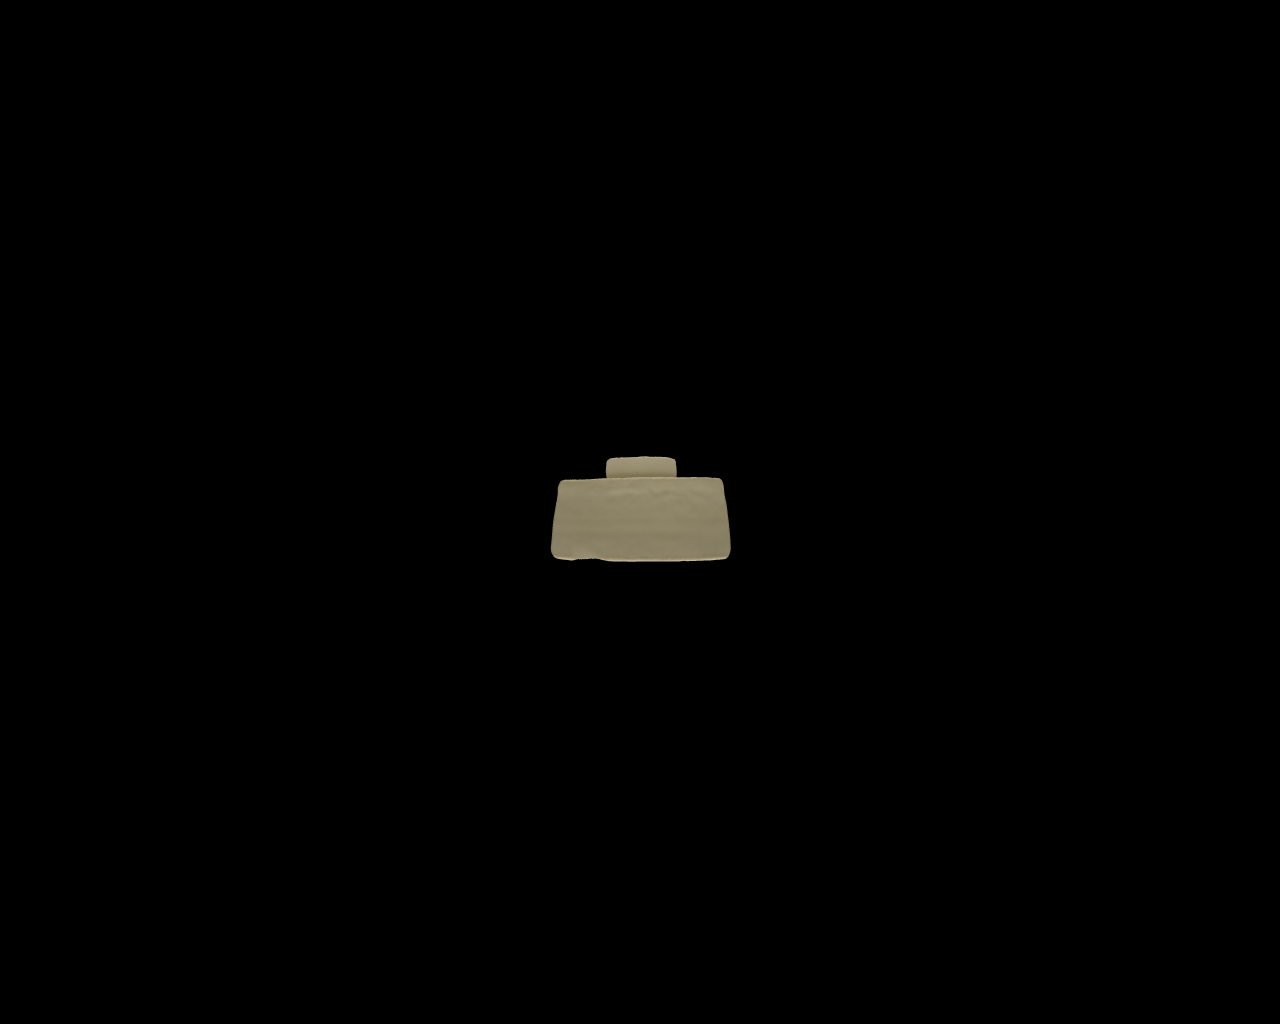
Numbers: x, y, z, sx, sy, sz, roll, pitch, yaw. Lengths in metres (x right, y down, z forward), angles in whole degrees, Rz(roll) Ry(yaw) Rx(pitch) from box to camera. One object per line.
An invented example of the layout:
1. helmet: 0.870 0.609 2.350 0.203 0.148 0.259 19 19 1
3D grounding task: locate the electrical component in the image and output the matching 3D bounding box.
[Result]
1. electrical component: 0.001 -0.003 0.650 0.108 0.060 0.108 0 0 0
